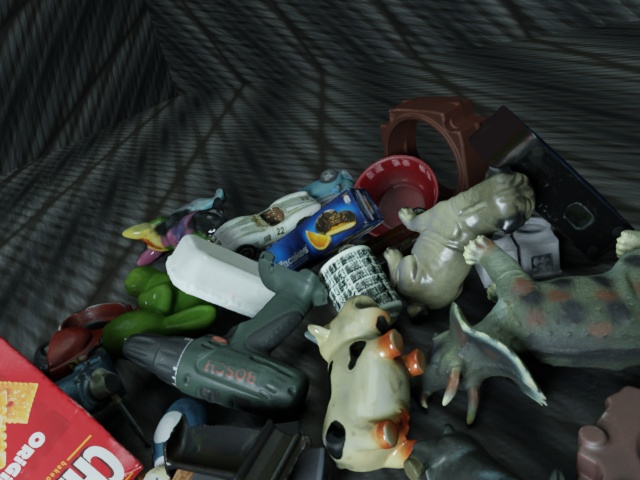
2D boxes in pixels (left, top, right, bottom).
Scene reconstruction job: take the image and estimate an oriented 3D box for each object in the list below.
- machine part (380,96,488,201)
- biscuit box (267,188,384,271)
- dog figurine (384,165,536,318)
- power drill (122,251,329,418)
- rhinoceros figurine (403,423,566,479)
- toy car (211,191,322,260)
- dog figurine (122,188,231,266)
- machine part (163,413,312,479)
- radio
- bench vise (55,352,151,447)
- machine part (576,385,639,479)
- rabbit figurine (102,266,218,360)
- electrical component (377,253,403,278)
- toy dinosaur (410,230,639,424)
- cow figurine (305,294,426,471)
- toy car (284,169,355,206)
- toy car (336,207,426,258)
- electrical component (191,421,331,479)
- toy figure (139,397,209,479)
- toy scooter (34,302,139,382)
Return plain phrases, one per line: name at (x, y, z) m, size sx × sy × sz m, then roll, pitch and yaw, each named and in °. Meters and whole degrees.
machine part at (0.209, -0.152, 0.978) m, size 0.087 × 0.200 × 0.202 m, roll -30°, pitch 30°, yaw -29°
biscuit box at (-0.002, -0.003, 0.841) m, size 0.203 × 0.063 × 0.059 m, roll -36°, pitch -14°, yaw 30°
dog figurine at (0.178, 0.010, 0.676) m, size 0.121 × 0.172 × 0.190 m, roll 11°, pitch -16°, yaw -21°
power drill at (-0.099, 0.108, 0.674) m, size 0.232 × 0.085 × 0.207 m, roll 20°, pitch 44°, yaw 20°
rhinoceros figurine at (0.150, 0.220, 0.419) m, size 0.112 × 0.073 × 0.191 m, roll -17°, pitch 22°, yaw -28°
toy car at (-0.091, -0.023, 0.923) m, size 0.202 × 0.056 × 0.074 m, roll -25°, pitch 41°, yaw -19°
dog figurine at (-0.276, -0.006, 1.063) m, size 0.219 × 0.108 × 0.192 m, roll -20°, pitch 28°, yaw 0°
machine part at (-0.083, 0.197, 0.488) m, size 0.139 × 0.039 × 0.084 m, roll 0°, pitch 35°, yaw 27°
radio at (0.320, -0.077, 0.747) m, size 0.073 × 0.229 × 0.131 m, roll -47°, pitch 18°, yaw 23°
bench vise at (-0.341, 0.217, 0.601) m, size 0.224 × 0.128 × 0.240 m, roll -12°, pitch 7°, yaw 23°
machine part at (0.297, 0.185, 0.418) m, size 0.179 × 0.056 × 0.179 m, roll -11°, pitch 26°, yaw 5°
rabbit figurine at (-0.226, 0.125, 0.757) m, size 0.159 × 0.121 × 0.170 m, roll 14°, pitch 17°, yaw 9°
electrical component at (0.104, 0.047, 0.790) m, size 0.094 × 0.063 × 0.021 m, roll -21°, pitch 26°, yaw -15°
toy dinosaur at (0.286, 0.083, 0.572) m, size 0.405 × 0.131 × 0.192 m, roll -9°, pitch 38°, yaw 3°
cow figurine at (0.043, 0.144, 0.571) m, size 0.127 × 0.085 × 0.195 m, roll -24°, pitch 41°, yaw 30°
toy car at (0.006, -0.053, 1.010) m, size 0.162 × 0.109 × 0.103 m, roll -25°, pitch 44°, yaw -1°
toy car at (0.099, 0.016, 0.834) m, size 0.202 × 0.089 × 0.053 m, roll -24°, pitch 60°, yaw -23°
electrical component at (-0.057, 0.234, 0.507) m, size 0.134 × 0.058 × 0.115 m, roll -11°, pitch 28°, yaw 10°
toy figure at (-0.155, 0.235, 0.563) m, size 0.064 × 0.058 × 0.154 m, roll -49°, pitch 17°, yaw 22°
toy scooter at (-0.342, 0.146, 0.823) m, size 0.135 × 0.075 × 0.184 m, roll -14°, pitch 21°, yaw 0°
